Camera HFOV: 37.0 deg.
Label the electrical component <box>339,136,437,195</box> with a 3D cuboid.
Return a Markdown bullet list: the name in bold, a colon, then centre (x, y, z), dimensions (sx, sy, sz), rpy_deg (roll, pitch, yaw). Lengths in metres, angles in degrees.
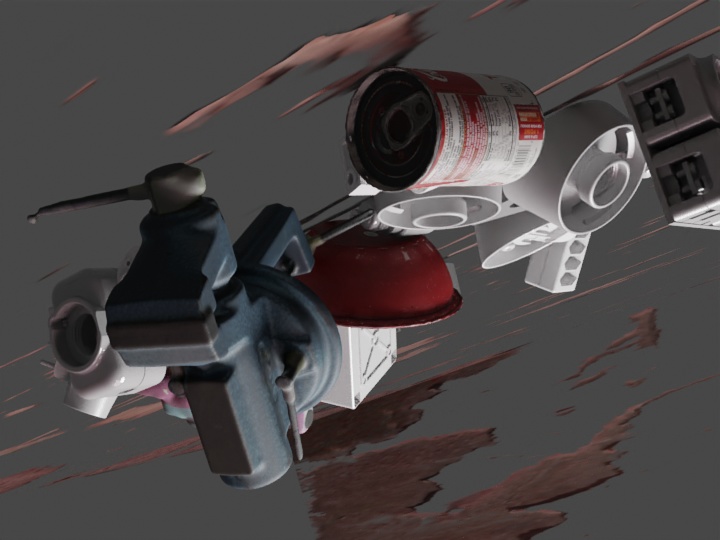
- **electrical component**: centre (0.023, -0.072, 0.679), dimensions (0.055, 0.048, 0.066), rpy_deg (-3, 164, -27)

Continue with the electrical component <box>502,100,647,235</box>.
- **electrical component**: centre (0.160, -0.076, 0.789), dimensions (0.099, 0.064, 0.099), rpy_deg (-24, 135, -26)

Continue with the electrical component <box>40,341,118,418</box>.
- **electrical component**: centre (-0.266, 0.092, 1.031), dimensions (0.079, 0.077, 0.044), rpy_deg (20, 173, 3)

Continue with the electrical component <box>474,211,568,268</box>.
- **electrical component**: centre (0.150, -0.042, 0.971), dimensions (0.099, 0.064, 0.099), rpy_deg (-13, 157, -5)

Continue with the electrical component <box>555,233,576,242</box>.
- **electrical component**: centre (0.178, -0.048, 1.058), dimensions (0.079, 0.043, 0.077), rpy_deg (-19, 170, 10)

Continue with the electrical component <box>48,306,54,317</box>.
- **electrical component**: centre (-0.209, 0.045, 0.924), dimensions (0.083, 0.047, 0.076), rpy_deg (-18, 170, 9)

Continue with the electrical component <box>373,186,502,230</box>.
- **electrical component**: centre (0.057, -0.066, 0.781), dimensions (0.099, 0.064, 0.099), rpy_deg (-3, 167, -1)

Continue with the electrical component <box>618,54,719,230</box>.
- **electrical component**: centre (0.268, -0.091, 0.801), dimensions (0.060, 0.105, 0.186), rpy_deg (-23, 168, 31)

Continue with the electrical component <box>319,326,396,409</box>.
- **electrical component**: centre (-0.009, 0.064, 1.075), dimensions (0.056, 0.108, 0.109), rpy_deg (10, -151, 24)

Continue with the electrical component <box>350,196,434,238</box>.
- **electrical component**: centre (0.027, -0.045, 0.840), dimensions (0.078, 0.040, 0.040), rpy_deg (-9, 167, -36)

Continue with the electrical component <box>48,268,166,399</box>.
- **electrical component**: centre (-0.195, 0.048, 0.821), dimensions (0.054, 0.095, 0.059), rpy_deg (-23, 168, 32)

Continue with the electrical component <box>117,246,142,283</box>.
- **electrical component**: centre (-0.138, 0.016, 0.795), dimensions (0.080, 0.080, 0.051), rpy_deg (-23, 164, 32)

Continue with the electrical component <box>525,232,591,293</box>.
- **electrical component**: centre (0.195, -0.028, 1.139), dimensions (0.076, 0.083, 0.047), rpy_deg (23, -164, 35)

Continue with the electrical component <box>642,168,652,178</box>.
- **electrical component**: centre (0.247, -0.100, 0.894), dimensions (0.062, 0.043, 0.043), rpy_deg (-11, 168, -36)
